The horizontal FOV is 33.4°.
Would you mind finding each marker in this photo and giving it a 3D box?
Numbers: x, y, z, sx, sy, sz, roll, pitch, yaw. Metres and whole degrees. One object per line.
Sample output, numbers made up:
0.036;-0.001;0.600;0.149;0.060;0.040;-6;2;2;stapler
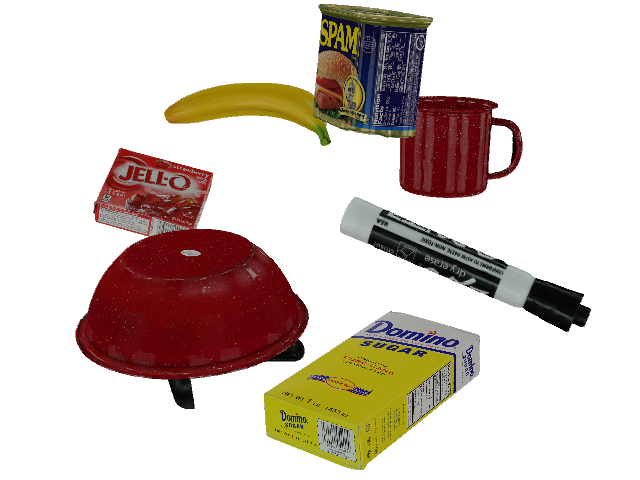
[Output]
0.067;0.011;0.495;0.121;0.020;0.020;24;6;13;marker

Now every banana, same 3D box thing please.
-0.074;-0.148;1.183;0.198;0.037;0.069;8;43;18;banana

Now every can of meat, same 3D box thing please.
0.034;-0.124;0.772;0.057;0.084;0.102;-1;16;-23;can of meat

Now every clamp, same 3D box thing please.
-0.145;0.117;1.089;0.210;0.036;0.164;9;19;34;clamp

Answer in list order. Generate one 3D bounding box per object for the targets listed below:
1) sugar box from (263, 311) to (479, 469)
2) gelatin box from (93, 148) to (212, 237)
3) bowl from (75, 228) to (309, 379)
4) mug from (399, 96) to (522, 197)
0.046;0.114;0.858;0.093;0.048;0.175;14;30;35;sugar box
-0.148;-0.039;0.946;0.089;0.073;0.030;16;-44;-2;gelatin box
-0.089;0.033;0.734;0.162;0.055;0.162;-2;22;0;bowl
0.126;-0.086;0.978;0.117;0.081;0.093;4;15;13;mug
